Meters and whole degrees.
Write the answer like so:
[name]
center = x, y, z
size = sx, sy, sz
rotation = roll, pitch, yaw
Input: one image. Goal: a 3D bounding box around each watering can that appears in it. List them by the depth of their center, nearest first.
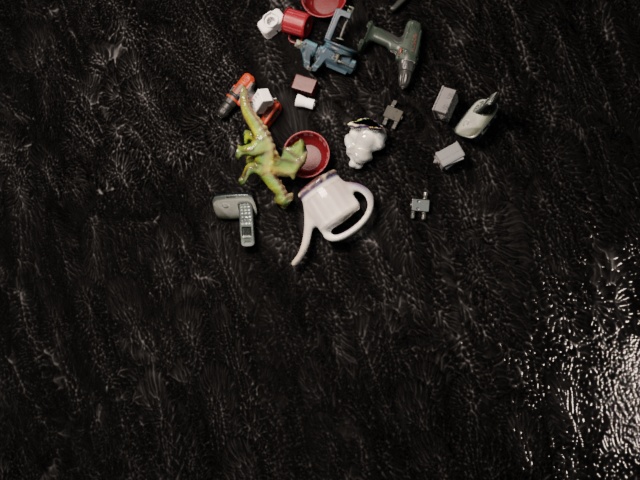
[watering can]
center = 0.005, -0.085, 1.687
size = 0.347, 0.103, 0.226
rotation = -34, 80, 3

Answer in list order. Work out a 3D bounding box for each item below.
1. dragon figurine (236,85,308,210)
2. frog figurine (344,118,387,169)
[dragon figurine]
center = -0.152, -0.294, 1.687
size = 0.243, 0.124, 0.404
rotation = 5, 109, 17
[frog figurine]
center = 0.149, -0.317, 1.709
size = 0.137, 0.125, 0.156
rotation = 2, 122, 0
